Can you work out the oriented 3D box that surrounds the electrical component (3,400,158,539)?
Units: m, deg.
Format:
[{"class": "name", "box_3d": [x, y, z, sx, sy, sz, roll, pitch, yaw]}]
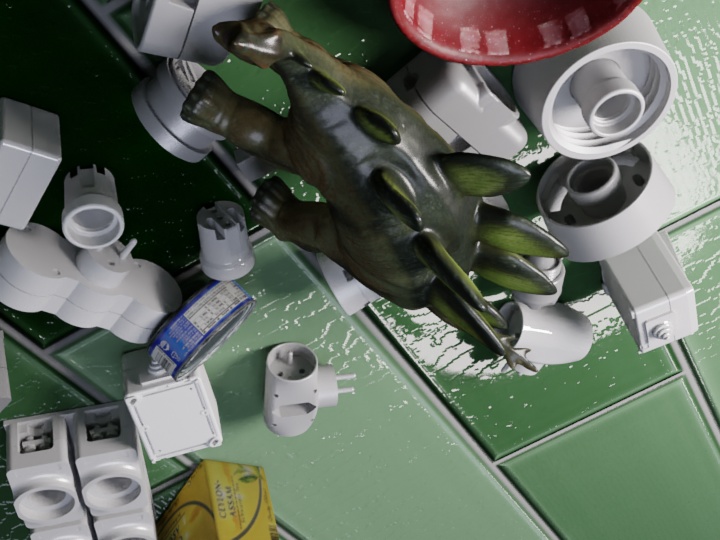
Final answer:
[{"class": "electrical component", "box_3d": [-0.241, 0.203, 0.953, 0.105, 0.060, 0.186, -9, 137, -10]}]

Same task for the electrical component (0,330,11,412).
[{"class": "electrical component", "box_3d": [-0.326, 0.103, 0.781, 0.089, 0.061, 0.150, 5, 148, -40]}]

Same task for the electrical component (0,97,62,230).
[{"class": "electrical component", "box_3d": [-0.237, -0.072, 0.676, 0.077, 0.047, 0.065, 17, 127, -32]}]

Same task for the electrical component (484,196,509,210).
[{"class": "electrical component", "box_3d": [0.077, -0.036, 0.826, 0.044, 0.044, 0.065, 23, 129, -36]}]

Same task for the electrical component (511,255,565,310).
[{"class": "electrical component", "box_3d": [0.147, -0.001, 0.884, 0.043, 0.043, 0.062, -8, 136, -10]}]

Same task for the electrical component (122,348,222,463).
[{"class": "electrical component", "box_3d": [-0.155, 0.098, 0.877, 0.062, 0.061, 0.096, -15, 130, -4]}]

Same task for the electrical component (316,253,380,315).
[{"class": "electrical component", "box_3d": [0.000, 0.000, 0.828, 0.047, 0.055, 0.055, -28, 137, 5]}]

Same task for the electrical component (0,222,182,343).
[{"class": "electrical component", "box_3d": [-0.186, -0.001, 0.764, 0.138, 0.052, 0.073, 21, 125, -35]}]

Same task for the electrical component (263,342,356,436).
[{"class": "electrical component", "box_3d": [-0.043, 0.101, 0.925, 0.079, 0.043, 0.077, -6, 136, -13]}]

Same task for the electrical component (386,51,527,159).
[{"class": "electrical component", "box_3d": [0.069, -0.109, 0.737, 0.059, 0.053, 0.095, -38, 134, 21]}]

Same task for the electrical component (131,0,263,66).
[{"class": "electrical component", "box_3d": [-0.091, -0.169, 0.620, 0.059, 0.053, 0.095, 7, 132, -25]}]

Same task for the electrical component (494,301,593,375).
[{"class": "electrical component", "box_3d": [0.154, 0.067, 0.956, 0.077, 0.043, 0.079, 10, 131, -27]}]

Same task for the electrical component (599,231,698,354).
[{"class": "electrical component", "box_3d": [0.245, 0.019, 0.898, 0.061, 0.096, 0.061, -22, 137, 3]}]

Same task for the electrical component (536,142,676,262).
[{"class": "electrical component", "box_3d": [0.184, -0.051, 0.807, 0.099, 0.099, 0.064, -29, 130, 12]}]

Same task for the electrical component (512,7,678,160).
[{"class": "electrical component", "box_3d": [0.167, -0.126, 0.746, 0.108, 0.060, 0.108, -10, 137, -9]}]

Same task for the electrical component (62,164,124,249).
[{"class": "electrical component", "box_3d": [-0.181, -0.044, 0.726, 0.040, 0.046, 0.040, -10, 137, -9]}]

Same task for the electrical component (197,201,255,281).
[{"class": "electrical component", "box_3d": [-0.099, -0.022, 0.782, 0.040, 0.040, 0.046, -10, 132, -8]}]
